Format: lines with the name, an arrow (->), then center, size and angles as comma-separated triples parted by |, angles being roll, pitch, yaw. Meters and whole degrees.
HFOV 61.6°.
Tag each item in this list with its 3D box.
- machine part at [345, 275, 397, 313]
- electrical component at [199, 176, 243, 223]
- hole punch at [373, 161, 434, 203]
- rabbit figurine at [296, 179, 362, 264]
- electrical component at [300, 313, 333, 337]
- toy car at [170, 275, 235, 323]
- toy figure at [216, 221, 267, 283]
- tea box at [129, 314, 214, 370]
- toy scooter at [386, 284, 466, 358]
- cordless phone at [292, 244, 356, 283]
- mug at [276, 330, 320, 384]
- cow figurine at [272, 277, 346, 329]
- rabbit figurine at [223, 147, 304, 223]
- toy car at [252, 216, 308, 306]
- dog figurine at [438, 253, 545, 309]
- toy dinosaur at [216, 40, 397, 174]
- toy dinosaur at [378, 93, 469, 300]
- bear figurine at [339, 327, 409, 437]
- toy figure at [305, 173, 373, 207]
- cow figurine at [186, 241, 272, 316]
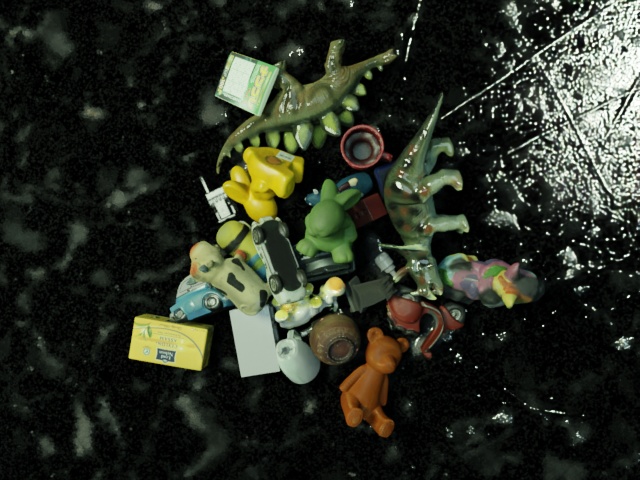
machine part -> 0.105, 0.114, 1.175 | 0.139, 0.039, 0.084 | -19, 81, 48
electrical component -> -0.225, -0.096, 1.216 | 0.048, 0.075, 0.119 | -24, 85, 4
hole punch -> 0.185, -0.124, 1.183 | 0.142, 0.092, 0.115 | -21, 92, 0
rabbit figurine -> 0.028, -0.036, 1.078 | 0.121, 0.170, 0.159 | 21, 82, 9
electrical component -> 0.015, 0.203, 1.199 | 0.102, 0.045, 0.078 | -32, 111, 1
toy car -> -0.261, 0.121, 1.204 | 0.162, 0.109, 0.103 | -20, 80, 13
toy figure -> -0.152, 0.032, 1.199 | 0.082, 0.089, 0.180 | -40, 88, -1
tea box -> -0.336, 0.230, 1.220 | 0.170, 0.068, 0.098 | 7, 89, 3
toy scooter -> 0.221, 0.182, 1.184 | 0.184, 0.075, 0.135 | 20, 92, -1
cordless phone -> -0.003, -0.003, 1.205 | 0.147, 0.088, 0.184 | -13, 78, 2
mug -> -0.053, 0.246, 1.175 | 0.081, 0.107, 0.109 | -11, 56, 14
cow figurine -> -0.018, 0.145, 1.194 | 0.167, 0.098, 0.068 | -21, 54, -3
rabbit figurine -> -0.128, -0.109, 1.177 | 0.162, 0.122, 0.173 | 14, 129, -2
toy car -> -0.087, 0.040, 1.140 | 0.073, 0.056, 0.202 | -12, 68, -25
dog figurine -> 0.345, 0.085, 1.104 | 0.192, 0.219, 0.108 | 12, 87, 3
toy dinosaur -> -0.046, -0.296, 1.193 | 0.472, 0.105, 0.198 | -21, 92, 14
toy dinosaur -> 0.196, -0.083, 1.108 | 0.192, 0.131, 0.404 | -13, 110, 6
bear figurine -> 0.127, 0.301, 1.164 | 0.120, 0.132, 0.195 | 28, 96, -21
toy figure -> 0.042, -0.105, 1.186 | 0.154, 0.064, 0.058 | -24, 46, -17
cow figurine -> -0.192, 0.080, 1.118 | 0.195, 0.127, 0.085 | 44, 123, -8
